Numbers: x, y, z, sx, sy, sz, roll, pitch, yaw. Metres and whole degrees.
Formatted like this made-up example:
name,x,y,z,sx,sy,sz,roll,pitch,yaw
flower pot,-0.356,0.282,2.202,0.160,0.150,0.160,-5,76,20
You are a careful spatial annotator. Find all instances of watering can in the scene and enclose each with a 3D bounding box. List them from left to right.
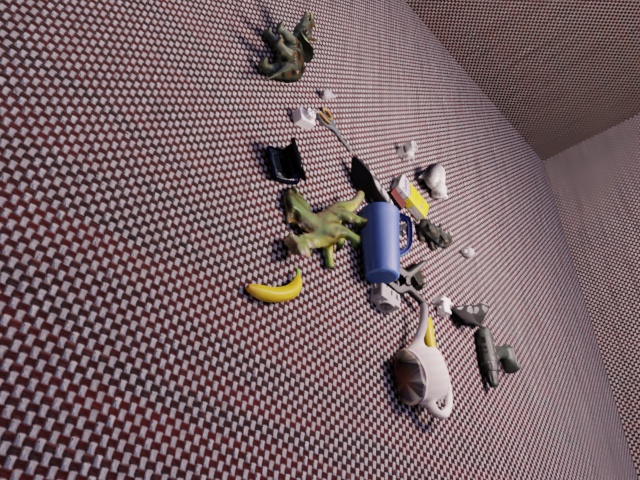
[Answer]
name,x,y,z,sx,sy,sz,roll,pitch,yaw
watering can,0.301,0.355,1.531,0.102,0.353,0.223,-29,-27,37

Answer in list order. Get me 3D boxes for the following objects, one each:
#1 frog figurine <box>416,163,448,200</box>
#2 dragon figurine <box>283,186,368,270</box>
name,x,y,z,sx,sy,sz,roll,pitch,yaw
frog figurine,0.502,-0.243,2.191,0.121,0.159,0.139,-44,2,17
dragon figurine,0.005,-0.075,1.488,0.241,0.420,0.120,37,-50,-17
